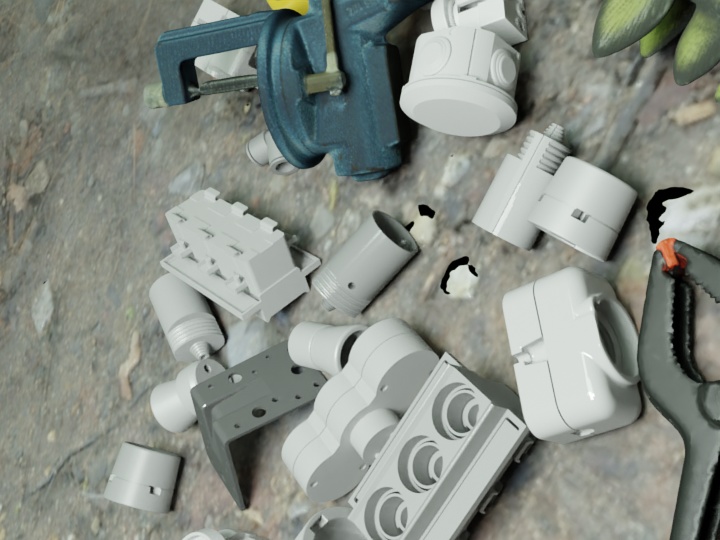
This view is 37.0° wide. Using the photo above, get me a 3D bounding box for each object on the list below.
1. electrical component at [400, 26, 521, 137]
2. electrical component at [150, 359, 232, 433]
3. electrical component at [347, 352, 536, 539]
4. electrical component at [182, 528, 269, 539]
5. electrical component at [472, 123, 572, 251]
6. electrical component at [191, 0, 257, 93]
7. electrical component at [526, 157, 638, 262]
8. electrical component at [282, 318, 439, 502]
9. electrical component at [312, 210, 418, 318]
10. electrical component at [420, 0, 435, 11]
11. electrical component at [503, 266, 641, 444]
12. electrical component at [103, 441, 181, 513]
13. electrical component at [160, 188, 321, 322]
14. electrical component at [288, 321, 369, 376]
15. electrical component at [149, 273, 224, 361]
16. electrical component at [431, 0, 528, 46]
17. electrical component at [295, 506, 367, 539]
[{"bbox_3d":[0.070,-0.127,0.740,0.080,0.080,0.051,-2,70,42],"label":"electrical component"},{"bbox_3d":[-0.137,0.102,0.879,0.055,0.045,0.045,-33,57,30],"label":"electrical component"},{"bbox_3d":[0.056,0.126,0.683,0.079,0.063,0.121,42,106,41],"label":"electrical component"},{"bbox_3d":[-0.102,0.223,0.801,0.078,0.057,0.058,7,82,43],"label":"electrical component"},{"bbox_3d":[0.111,-0.058,0.704,0.043,0.043,0.081,34,101,43],"label":"electrical component"},{"bbox_3d":[-0.110,-0.193,0.944,0.089,0.050,0.055,37,102,43],"label":"electrical component"},{"bbox_3d":[0.139,-0.038,0.667,0.055,0.055,0.047,33,96,43],"label":"electrical component"},{"bbox_3d":[0.008,0.108,0.740,0.138,0.052,0.073,-55,48,15],"label":"electrical component"},{"bbox_3d":[0.000,0.000,0.788,0.081,0.043,0.043,-47,50,21],"label":"electrical component"},{"bbox_3d":[0.065,-0.221,0.805,0.061,0.035,0.035,-22,63,33],"label":"electrical component"},{"bbox_3d":[0.130,0.050,0.646,0.059,0.054,0.095,-25,61,35],"label":"electrical component"},{"bbox_3d":[-0.179,0.171,0.890,0.055,0.055,0.047,7,78,43],"label":"electrical component"},{"bbox_3d":[-0.102,-0.016,0.863,0.079,0.063,0.121,-37,41,-24],"label":"electrical component"},{"bbox_3d":[-0.022,0.058,0.792,0.065,0.044,0.044,8,82,48],"label":"electrical component"},{"bbox_3d":[-0.145,0.044,0.905,0.043,0.043,0.081,-48,50,21],"label":"electrical component"},{"bbox_3d":[0.085,-0.181,0.767,0.055,0.048,0.066,-15,67,31],"label":"electrical component"},{"bbox_3d":[-0.009,0.214,0.688,0.060,0.108,0.108,-50,49,27],"label":"electrical component"}]
